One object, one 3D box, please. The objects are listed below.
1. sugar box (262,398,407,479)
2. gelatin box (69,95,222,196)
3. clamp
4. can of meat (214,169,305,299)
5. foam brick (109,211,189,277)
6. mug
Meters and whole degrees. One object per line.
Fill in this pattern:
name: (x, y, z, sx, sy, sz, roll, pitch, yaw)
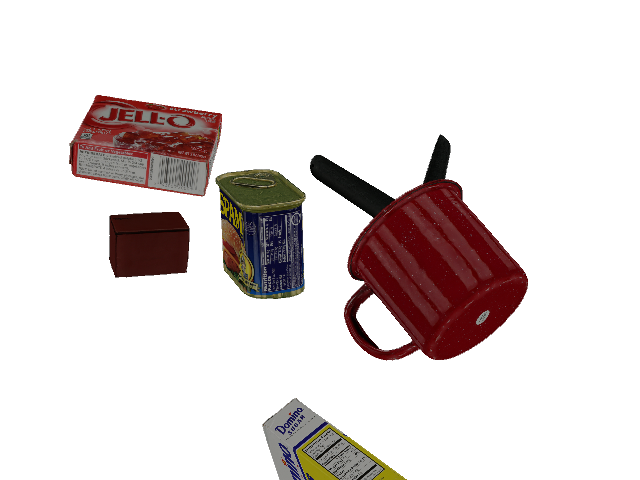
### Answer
sugar box: (0.030, 0.207, 0.851, 0.048, 0.093, 0.176, -37, 43, -28)
gelatin box: (-0.114, -0.065, 0.705, 0.089, 0.030, 0.073, 9, 31, -3)
clamp: (0.086, -0.024, 1.112, 0.164, 0.210, 0.036, -6, -36, -15)
can of meat: (-0.050, -0.006, 0.897, 0.057, 0.084, 0.102, -9, 21, -19)
foam brick: (-0.181, 0.003, 1.125, 0.078, 0.051, 0.053, -3, 23, -17)
mug: (0.068, 0.029, 0.683, 0.117, 0.081, 0.093, -39, -27, 2)
